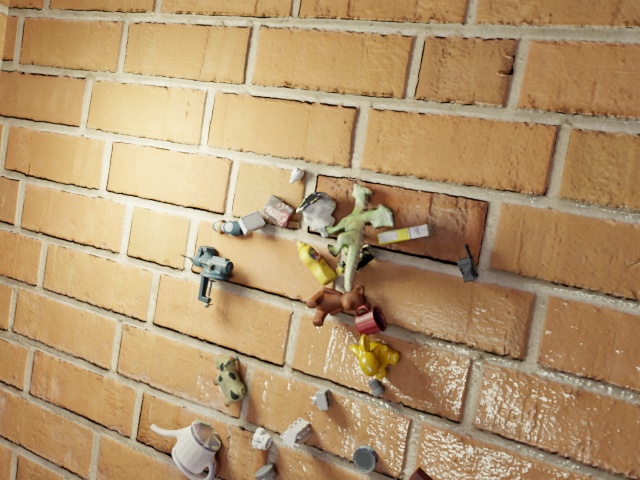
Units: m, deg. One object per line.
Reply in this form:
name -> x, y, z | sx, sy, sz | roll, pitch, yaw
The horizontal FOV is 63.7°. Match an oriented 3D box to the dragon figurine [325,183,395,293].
dragon figurine -> 0.150, -0.032, 1.766 | 0.240, 0.121, 0.420 | -35, -136, 24

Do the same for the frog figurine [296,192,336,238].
frog figurine -> 0.006, -0.096, 1.913 | 0.137, 0.157, 0.125 | -38, -157, 10

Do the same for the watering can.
watering can -> -0.542, 0.831, 2.113 | 0.222, 0.350, 0.104 | -54, 163, 13
